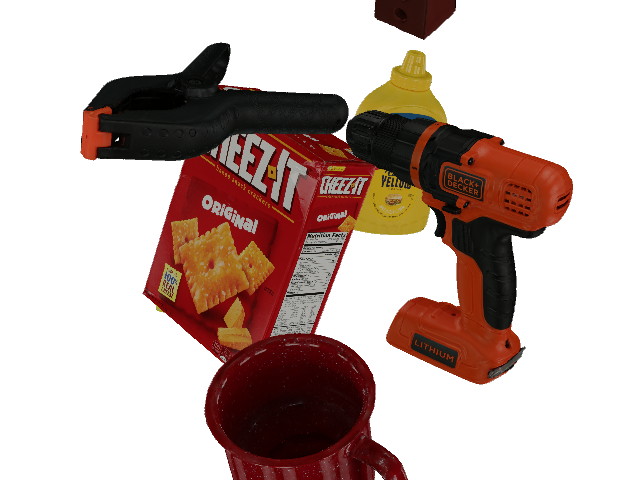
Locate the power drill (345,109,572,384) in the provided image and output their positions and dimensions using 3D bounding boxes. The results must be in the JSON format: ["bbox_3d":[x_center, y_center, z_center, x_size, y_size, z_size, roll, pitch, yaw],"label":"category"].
[{"bbox_3d":[0.093,0.003,0.805,0.185,0.188,0.057,24,37,35],"label":"power drill"}]

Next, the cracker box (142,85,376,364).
[{"bbox_3d":[-0.061,-0.007,0.934,0.071,0.214,0.164,-3,30,-46],"label":"cracker box"}]

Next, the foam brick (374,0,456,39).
[{"bbox_3d":[0.080,-0.216,0.880,0.053,0.078,0.051,29,57,23],"label":"foam brick"}]

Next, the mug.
[{"bbox_3d":[-0.002,0.117,0.594,0.117,0.081,0.093,19,48,28],"label":"mug"}]

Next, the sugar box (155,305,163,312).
[{"bbox_3d":[-0.094,0.025,1.132,0.093,0.048,0.176,9,30,18],"label":"sugar box"}]

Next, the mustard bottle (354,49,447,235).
[{"bbox_3d":[0.079,-0.101,1.093,0.096,0.192,0.058,4,27,-13],"label":"mustard bottle"}]

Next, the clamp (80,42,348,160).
[{"bbox_3d":[-0.080,-0.086,0.654,0.171,0.039,0.120,-13,31,-40],"label":"clamp"}]
